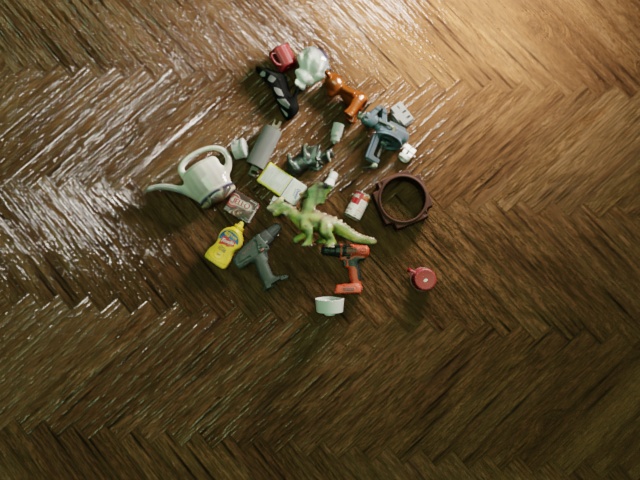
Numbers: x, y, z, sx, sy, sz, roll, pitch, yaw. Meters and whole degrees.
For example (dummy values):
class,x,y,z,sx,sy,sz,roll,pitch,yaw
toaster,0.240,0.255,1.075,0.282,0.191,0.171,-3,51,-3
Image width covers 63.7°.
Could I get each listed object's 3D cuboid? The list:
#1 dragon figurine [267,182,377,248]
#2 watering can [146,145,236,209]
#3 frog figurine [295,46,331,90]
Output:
class,x,y,z,sx,sy,sz,roll,pitch,yaw
dragon figurine,0.006,-0.097,1.926,0.410,0.242,0.122,-1,1,5
watering can,-0.477,-0.216,1.986,0.348,0.225,0.103,-34,-6,-3
frog figurine,-0.044,-0.675,2.021,0.161,0.136,0.122,-44,11,-13
